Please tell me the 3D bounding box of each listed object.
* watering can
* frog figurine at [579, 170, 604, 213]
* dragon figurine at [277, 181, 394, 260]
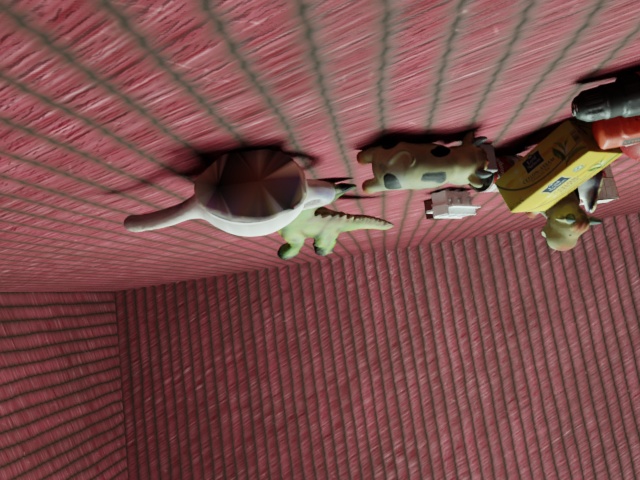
[{"bbox_3d":[-0.143,-0.055,0.783,0.348,0.105,0.222,-8,-8,-6],"label":"watering can"},{"bbox_3d":[0.500,-0.120,1.081,0.160,0.120,0.140,17,38,22],"label":"frog figurine"},{"bbox_3d":[0.003,-0.053,1.054,0.411,0.124,0.239,-7,-15,-18],"label":"dragon figurine"}]
